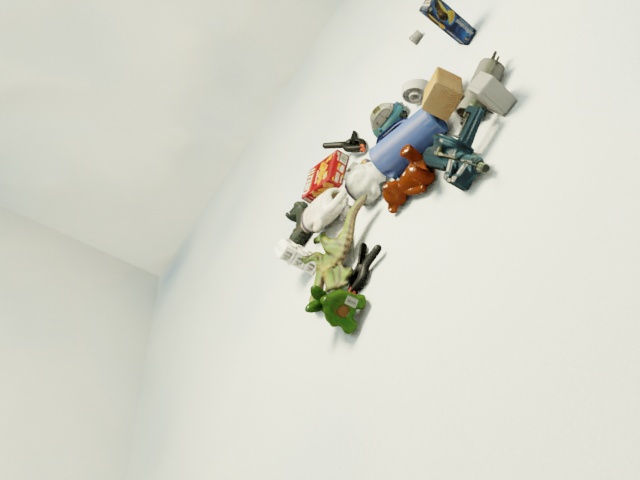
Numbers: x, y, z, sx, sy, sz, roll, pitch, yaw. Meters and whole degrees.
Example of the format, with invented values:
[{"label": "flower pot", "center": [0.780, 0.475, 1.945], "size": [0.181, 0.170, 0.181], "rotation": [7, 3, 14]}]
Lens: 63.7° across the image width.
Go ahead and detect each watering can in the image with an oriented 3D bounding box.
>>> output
[{"label": "watering can", "center": [0.006, -0.095, 1.881], "size": [0.220, 0.103, 0.355], "rotation": [-39, 10, 43]}]

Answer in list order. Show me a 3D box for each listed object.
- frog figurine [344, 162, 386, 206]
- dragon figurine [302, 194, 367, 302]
[{"label": "frog figurine", "center": [0.167, -0.202, 1.746], "size": [0.157, 0.122, 0.139], "rotation": [-37, 65, 26]}, {"label": "dragon figurine", "center": [0.064, 0.064, 1.664], "size": [0.404, 0.121, 0.248], "rotation": [-56, 32, 24]}]
